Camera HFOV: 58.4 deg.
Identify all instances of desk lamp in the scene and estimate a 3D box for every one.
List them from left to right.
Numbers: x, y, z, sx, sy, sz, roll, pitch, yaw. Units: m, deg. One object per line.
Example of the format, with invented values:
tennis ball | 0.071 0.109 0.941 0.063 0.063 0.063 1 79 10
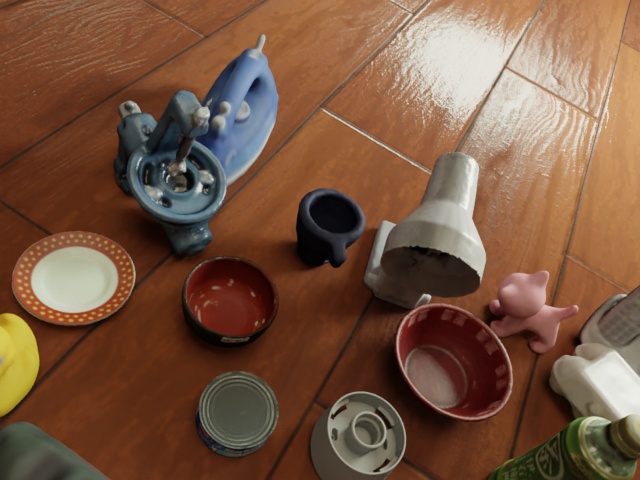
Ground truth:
desk lamp | 0.135 0.001 0.744 0.118 0.213 0.203 22 48 -4

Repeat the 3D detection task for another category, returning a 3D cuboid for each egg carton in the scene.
egg carton | 0.384 0.214 0.769 0.107 0.069 0.150 -19 62 -33

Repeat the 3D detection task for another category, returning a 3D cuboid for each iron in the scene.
iron | -0.129 -0.186 0.837 0.119 0.141 0.258 20 48 -5

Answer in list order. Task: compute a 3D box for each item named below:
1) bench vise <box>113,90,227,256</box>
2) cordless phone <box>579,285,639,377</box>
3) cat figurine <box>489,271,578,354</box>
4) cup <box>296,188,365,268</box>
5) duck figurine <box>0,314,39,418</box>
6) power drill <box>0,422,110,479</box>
bench vise | -0.196 -0.108 0.693 0.207 0.219 0.122 37 49 10
cordless phone | 0.474 0.125 0.799 0.147 0.185 0.094 41 49 13
cat figurine | 0.295 0.091 0.800 0.128 0.117 0.067 19 48 -6
cup | 0.007 0.003 0.770 0.092 0.095 0.117 3 52 -20
duck figurine | -0.318 0.111 0.556 0.078 0.086 0.104 11 50 -13
power drill | -0.162 0.241 0.431 0.229 0.208 0.076 36 48 8
